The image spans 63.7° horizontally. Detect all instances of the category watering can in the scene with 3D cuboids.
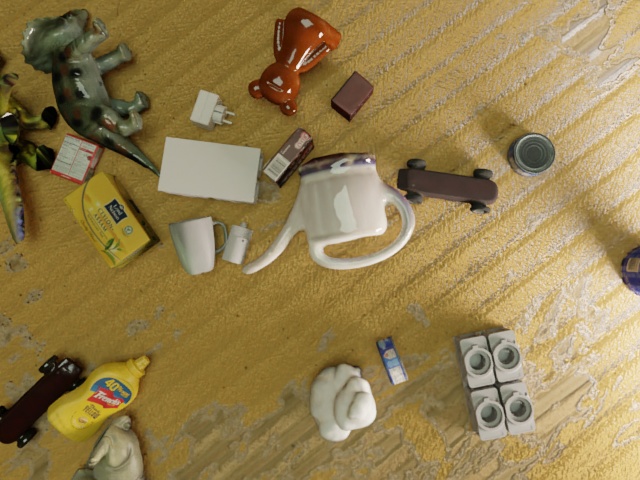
[{"bbox_3d":[0.003,-0.050,0.993,0.347,0.103,0.225,-9,85,7],"label":"watering can"}]

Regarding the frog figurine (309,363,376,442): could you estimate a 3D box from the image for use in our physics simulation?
[{"bbox_3d":[0.037,0.297,0.930,0.123,0.159,0.138,22,87,4],"label":"frog figurine"}]

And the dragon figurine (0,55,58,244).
[{"bbox_3d":[-0.672,-0.201,1.035,0.243,0.121,0.413,2,83,18],"label":"dragon figurine"}]
